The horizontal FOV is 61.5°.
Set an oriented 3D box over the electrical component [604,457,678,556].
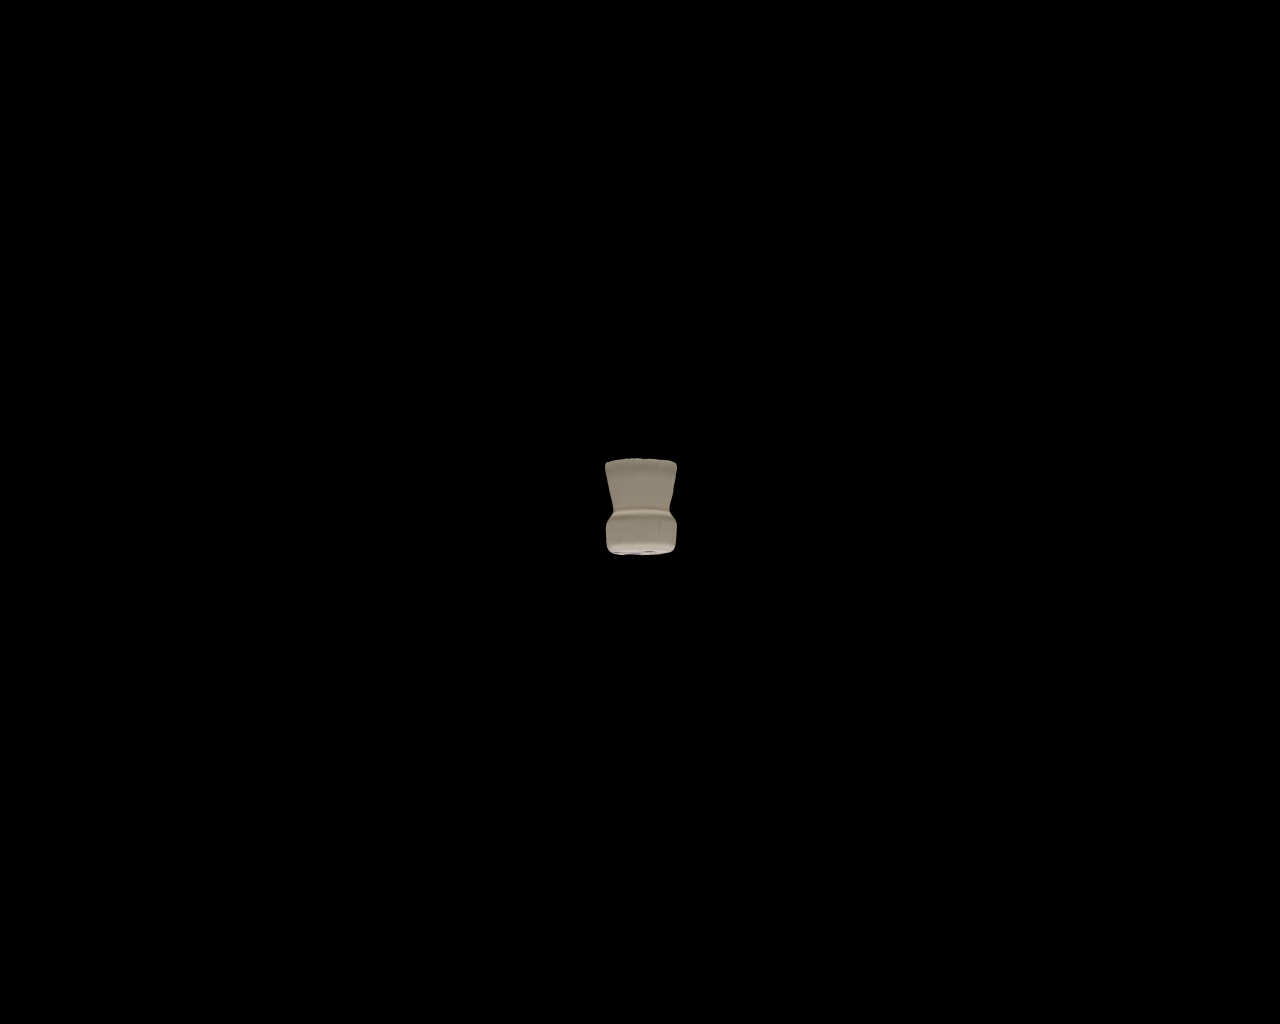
[{"bbox_3d":[0.001,-0.003,0.650,0.045,0.055,0.045,0,-7,0],"label":"electrical component"}]
